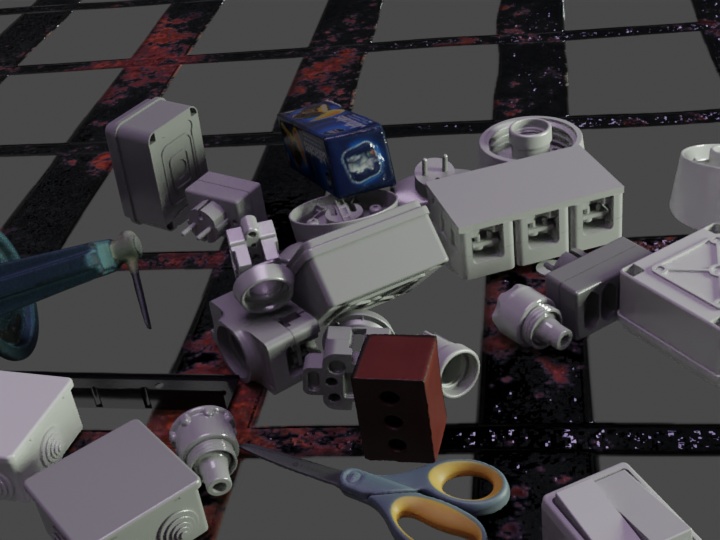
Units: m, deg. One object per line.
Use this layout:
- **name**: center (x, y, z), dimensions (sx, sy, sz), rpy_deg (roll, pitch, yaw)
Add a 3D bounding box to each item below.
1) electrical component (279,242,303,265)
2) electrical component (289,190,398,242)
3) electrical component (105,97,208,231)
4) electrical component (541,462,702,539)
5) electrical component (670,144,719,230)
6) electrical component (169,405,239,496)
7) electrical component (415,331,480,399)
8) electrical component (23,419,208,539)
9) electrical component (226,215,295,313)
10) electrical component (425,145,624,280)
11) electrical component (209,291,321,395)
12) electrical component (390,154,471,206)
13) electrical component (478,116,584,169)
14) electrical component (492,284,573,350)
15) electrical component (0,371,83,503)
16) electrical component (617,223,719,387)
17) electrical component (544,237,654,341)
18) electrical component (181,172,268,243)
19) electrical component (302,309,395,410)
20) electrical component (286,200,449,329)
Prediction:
- **electrical component**: center (-0.061, 0.007, 0.924), dimensions (0.043, 0.043, 0.062), rpy_deg (14, 40, 30)
- **electrical component**: center (-0.013, -0.040, 0.967), dimensions (0.099, 0.064, 0.099), rpy_deg (-6, 33, 4)
- **electrical component**: center (-0.199, -0.105, 1.063), dimensions (0.057, 0.113, 0.078), rpy_deg (16, 40, 27)
- **electrical component**: center (0.155, 0.164, 0.621), dimensions (0.062, 0.061, 0.096), rpy_deg (-19, 34, -16)
- **electrical component**: center (0.334, -0.077, 0.972), dimensions (0.099, 0.064, 0.099), rpy_deg (0, 21, 0)
- **electrical component**: center (-0.105, 0.129, 0.749), dimensions (0.048, 0.048, 0.062), rpy_deg (-16, 41, -11)
- **electrical component**: center (0.061, 0.070, 0.807), dimensions (0.040, 0.040, 0.046), rpy_deg (-25, 31, -25)
- **electrical component**: center (-0.160, 0.156, 0.712), dimensions (0.100, 0.048, 0.100), rpy_deg (-29, 38, -29)
- **electrical component**: center (-0.078, 0.000, 0.832), dimensions (0.048, 0.066, 0.055), rpy_deg (-13, 52, -9)
- **electrical component**: center (0.144, -0.049, 0.949), dimensions (0.150, 0.061, 0.089), rpy_deg (-14, 33, -9)
- **electrical component**: center (-0.078, 0.053, 0.851), dimensions (0.056, 0.050, 0.089), rpy_deg (-26, 37, -27)
- **electrical component**: center (0.069, -0.077, 0.993), dimensions (0.077, 0.079, 0.044), rpy_deg (-11, 51, -6)
- **electrical component**: center (0.166, -0.112, 1.041), dimensions (0.108, 0.060, 0.108), rpy_deg (-6, 33, 4)
- **electrical component**: center (0.136, 0.041, 0.831), dimensions (0.043, 0.043, 0.062), rpy_deg (-27, 39, -26)
- **electrical component**: center (-0.264, 0.121, 0.789), dimensions (0.100, 0.048, 0.099), rpy_deg (4, 34, 17)
- **electrical component**: center (0.271, 0.023, 0.816), dimensions (0.109, 0.056, 0.109), rpy_deg (-24, 36, -23)
- **electrical component**: center (0.181, 0.007, 0.870), dimensions (0.083, 0.047, 0.076), rpy_deg (-24, 36, -23)
- **electrical component**: center (-0.139, -0.051, 1.029), dimensions (0.066, 0.047, 0.076), rpy_deg (15, 41, 30)
- **electrical component**: center (-0.001, 0.067, 0.808), dimensions (0.078, 0.058, 0.057), rpy_deg (2, 34, 3)
- **electrical component**: center (0.000, 0.000, 0.862), dimensions (0.109, 0.056, 0.109), rpy_deg (-21, -8, -20)
